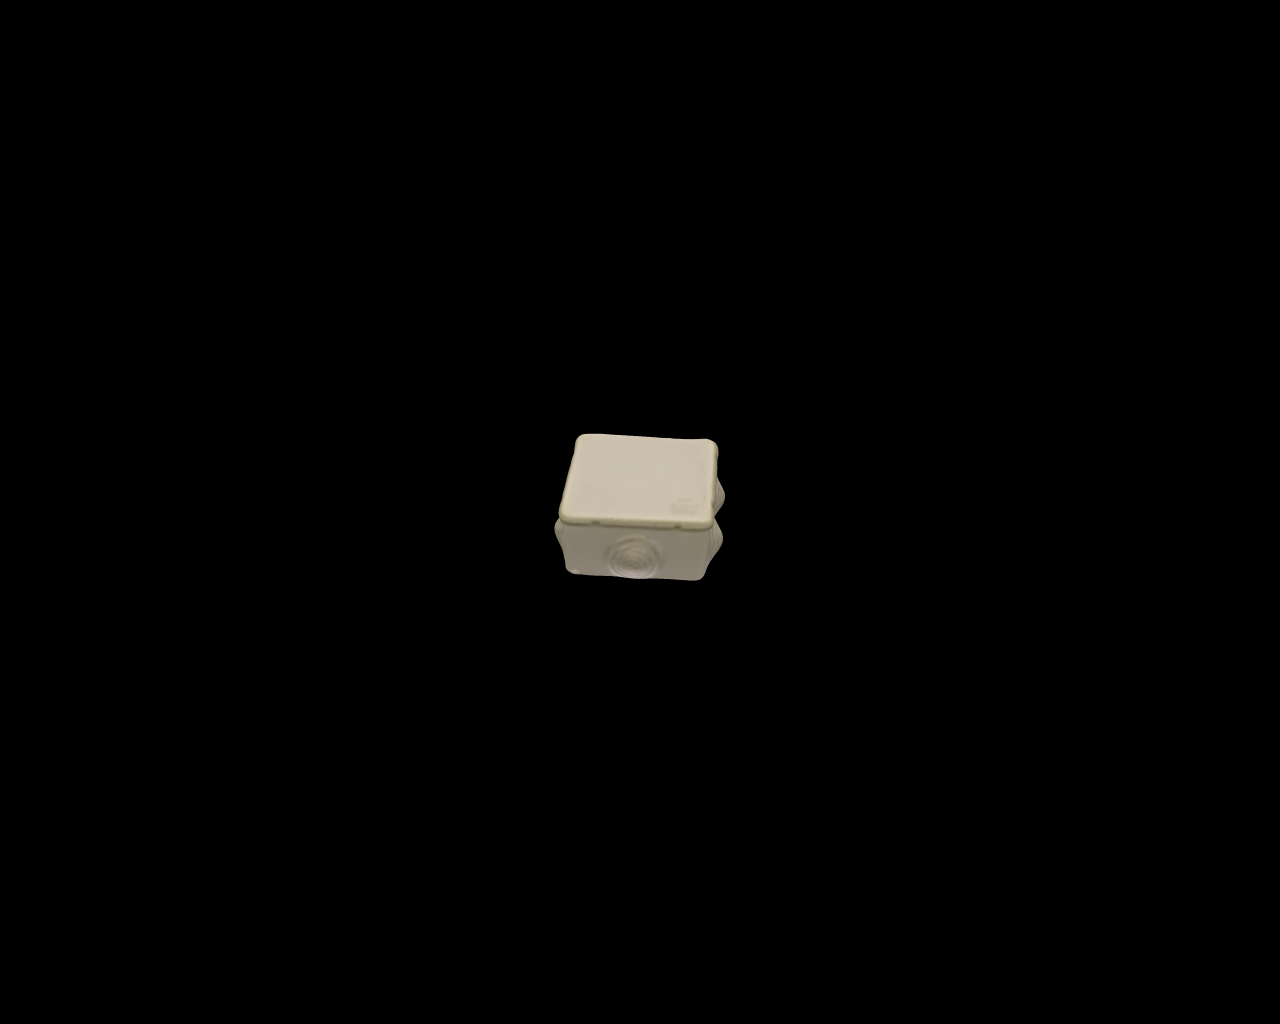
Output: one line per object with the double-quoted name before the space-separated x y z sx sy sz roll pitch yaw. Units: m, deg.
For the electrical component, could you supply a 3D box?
"electrical component" 0.001 -0.003 0.650 0.100 0.048 0.100 3 37 4
